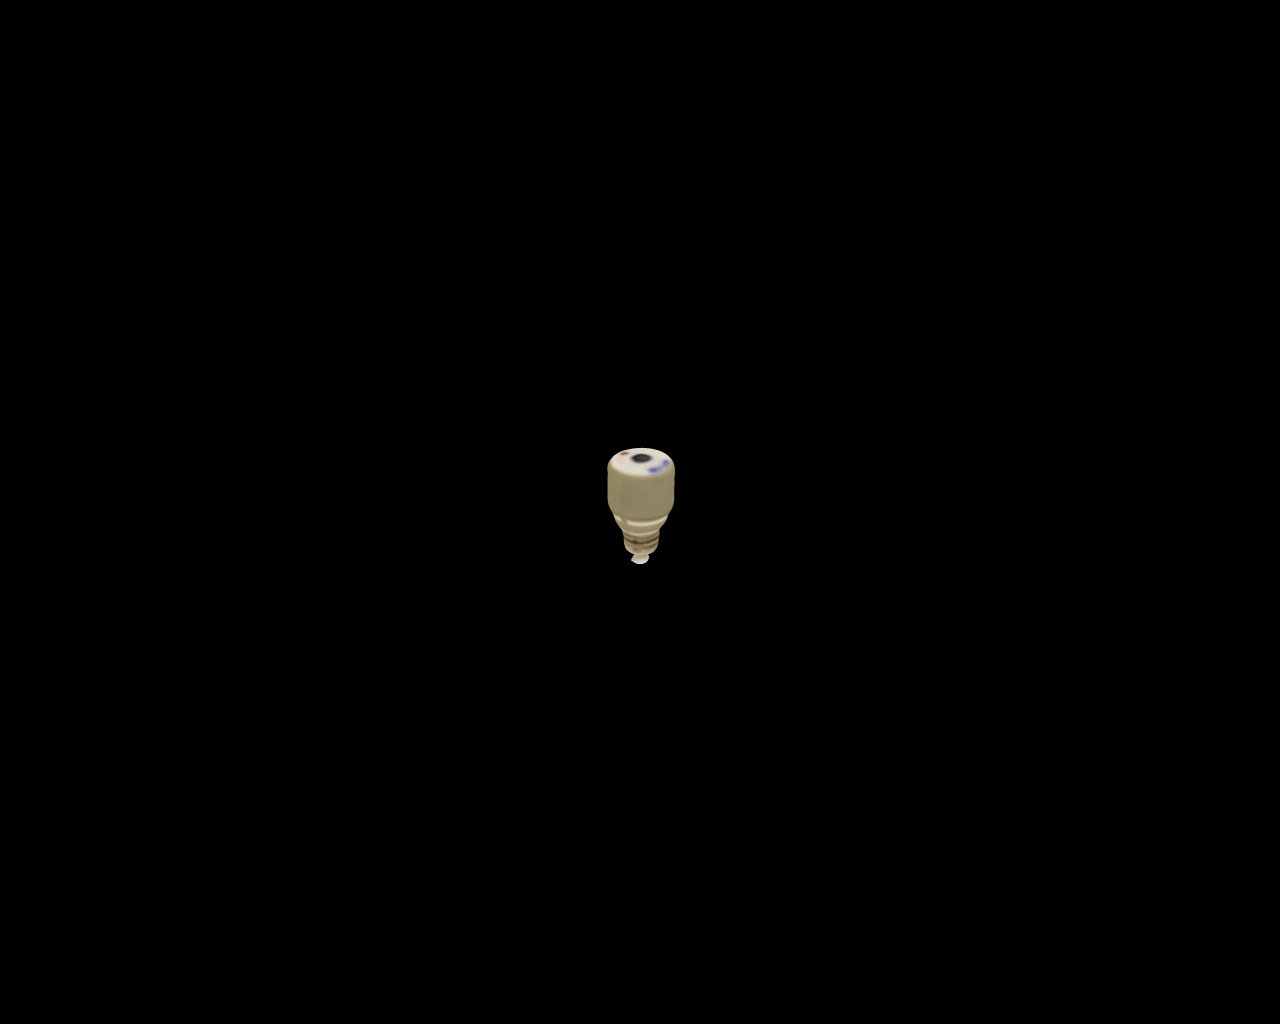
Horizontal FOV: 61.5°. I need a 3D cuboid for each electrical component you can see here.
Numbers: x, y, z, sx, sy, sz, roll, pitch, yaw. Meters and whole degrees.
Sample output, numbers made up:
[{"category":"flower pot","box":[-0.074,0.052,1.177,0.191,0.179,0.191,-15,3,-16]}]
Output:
[{"category":"electrical component","box":[0.001,-0.003,0.650,0.040,0.078,0.040,0,29,0]}]
